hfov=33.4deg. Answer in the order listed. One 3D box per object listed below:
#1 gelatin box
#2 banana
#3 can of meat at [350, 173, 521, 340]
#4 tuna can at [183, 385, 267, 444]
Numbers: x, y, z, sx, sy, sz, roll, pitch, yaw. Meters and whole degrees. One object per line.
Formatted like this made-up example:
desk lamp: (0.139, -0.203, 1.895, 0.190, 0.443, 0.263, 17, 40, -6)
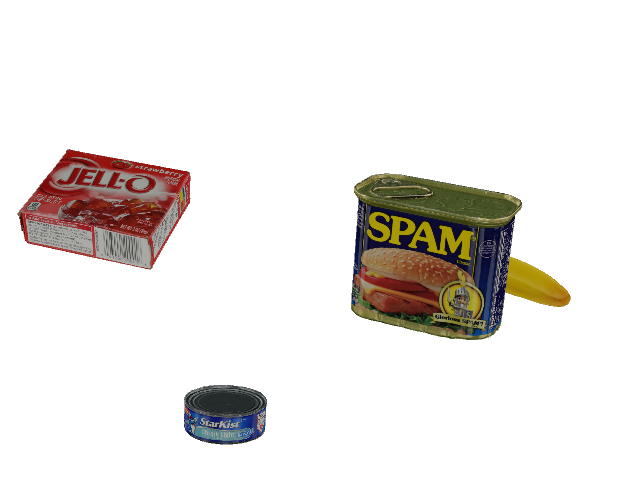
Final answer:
gelatin box: (-0.137, -0.022, 0.688, 0.089, 0.030, 0.073, 12, 40, 10)
banana: (0.156, 0.035, 1.098, 0.198, 0.037, 0.069, 7, 37, 10)
can of meat: (0.070, 0.010, 0.676, 0.102, 0.084, 0.057, 12, 22, 23)
tuna can: (-0.099, 0.180, 1.104, 0.086, 0.034, 0.086, 3, 12, -1)
